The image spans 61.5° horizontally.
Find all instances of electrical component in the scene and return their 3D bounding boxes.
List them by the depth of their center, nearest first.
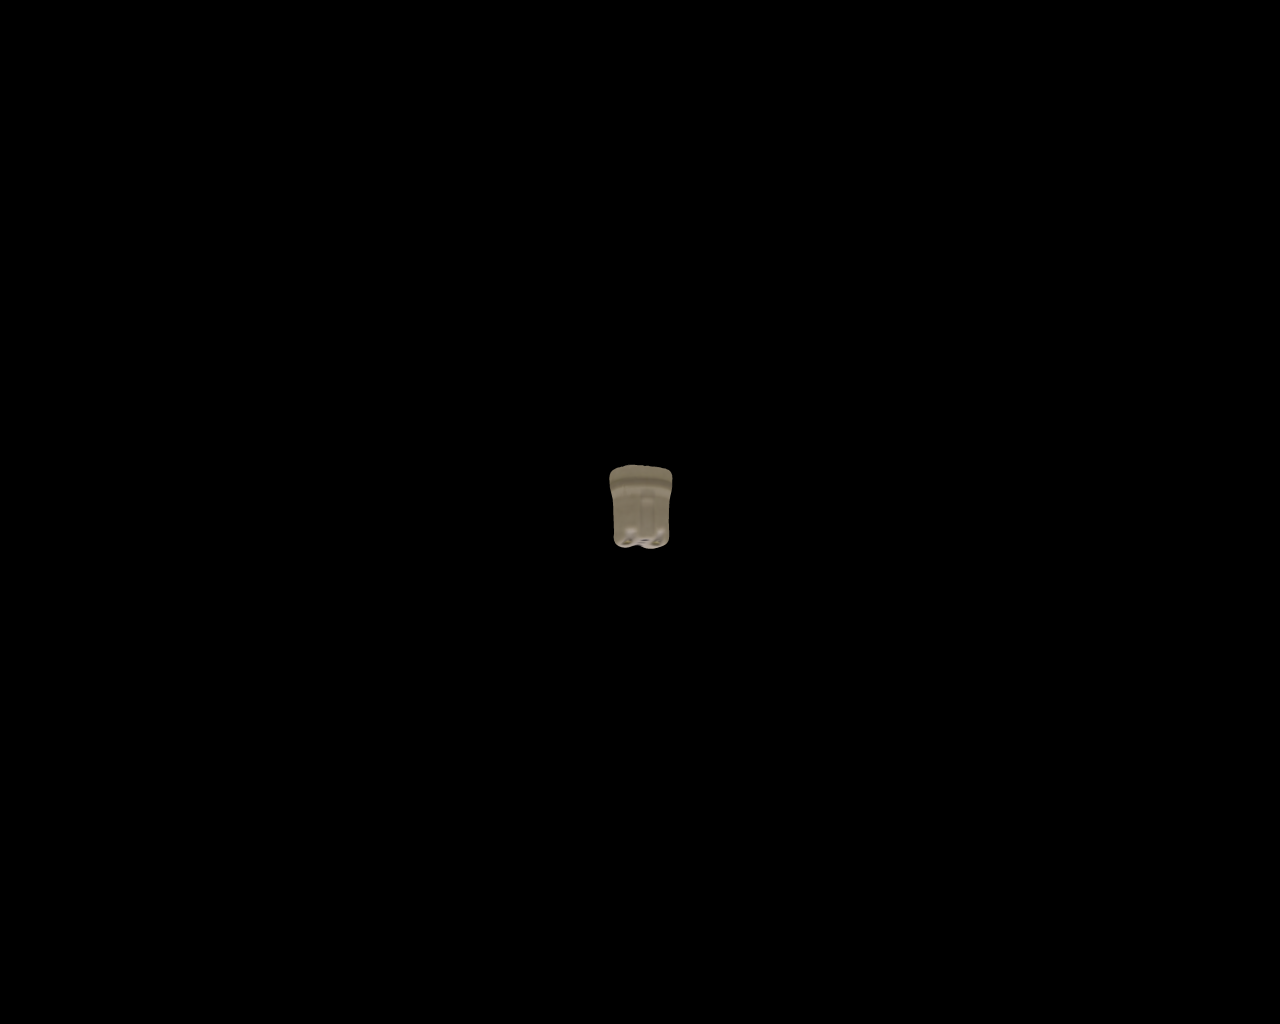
[{"bbox_3d":[0.001,-0.003,0.650,0.040,0.046,0.040,0,-11,0],"label":"electrical component"}]
